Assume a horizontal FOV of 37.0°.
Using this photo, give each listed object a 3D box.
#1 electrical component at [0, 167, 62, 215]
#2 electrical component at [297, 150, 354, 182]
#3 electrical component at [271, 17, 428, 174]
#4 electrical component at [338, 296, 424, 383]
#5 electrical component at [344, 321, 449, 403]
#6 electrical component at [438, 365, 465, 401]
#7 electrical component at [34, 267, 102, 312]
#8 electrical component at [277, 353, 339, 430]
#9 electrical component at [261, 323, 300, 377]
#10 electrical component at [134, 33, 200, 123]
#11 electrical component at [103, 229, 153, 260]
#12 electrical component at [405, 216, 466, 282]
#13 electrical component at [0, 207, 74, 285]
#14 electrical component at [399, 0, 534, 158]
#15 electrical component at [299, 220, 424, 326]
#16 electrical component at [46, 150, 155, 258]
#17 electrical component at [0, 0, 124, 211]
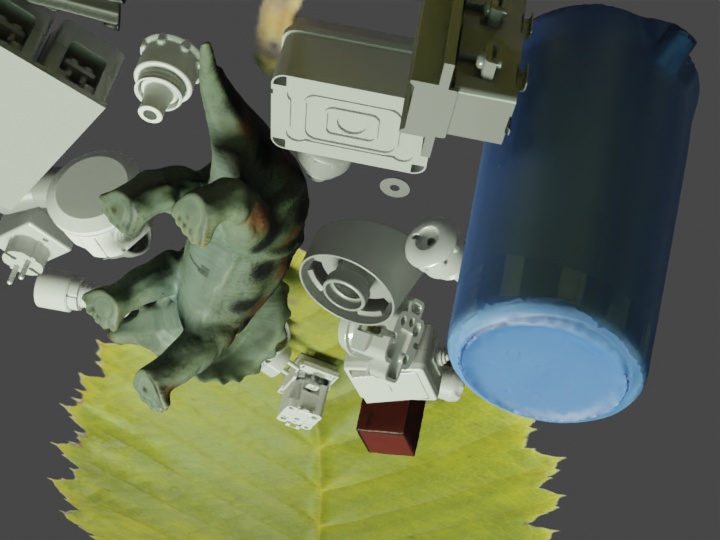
[{"bbox_3d":[-0.276,-0.070,0.919,0.065,0.044,0.044,-1,145,13],"label":"electrical component"},{"bbox_3d":[-0.026,-0.087,0.802,0.048,0.048,0.062,17,154,-6],"label":"electrical component"},{"bbox_3d":[-0.001,-0.119,0.732,0.113,0.057,0.078,11,147,2],"label":"electrical component"},{"bbox_3d":[0.018,0.057,0.983,0.057,0.078,0.058,17,173,32],"label":"electrical component"},{"bbox_3d":[0.040,0.090,1.031,0.096,0.061,0.061,-1,145,20],"label":"electrical component"},{"bbox_3d":[0.073,0.109,1.072,0.061,0.035,0.035,16,147,-1],"label":"electrical component"},{"bbox_3d":[-0.284,0.022,1.061,0.078,0.040,0.040,10,147,5],"label":"electrical component"},{"bbox_3d":[-0.057,0.129,1.123,0.042,0.063,0.081,20,146,-13],"label":"electrical component"},{"bbox_3d":[-0.096,0.082,1.078,0.079,0.044,0.077,38,141,-23],"label":"electrical component"},{"bbox_3d":[-0.138,-0.132,0.756,0.048,0.062,0.048,9,147,6],"label":"electrical component"},{"bbox_3d":[-0.215,-0.029,0.962,0.046,0.040,0.040,-12,140,43],"label":"electrical component"},{"bbox_3d":[0.070,-0.012,0.883,0.048,0.048,0.062,-10,147,32],"label":"electrical component"},{"bbox_3d":[-0.297,-0.021,0.967,0.066,0.076,0.047,-18,136,39],"label":"electrical component"},{"bbox_3d":[0.064,-0.134,0.625,0.063,0.121,0.078,11,148,-1],"label":"electrical component"},{"bbox_3d":[0.000,0.000,0.928,0.099,0.064,0.099,20,145,15],"label":"electrical component"},{"bbox_3d":[-0.212,-0.054,0.885,0.080,0.080,0.051,5,152,12],"label":"electrical component"},{"bbox_3d":[-0.267,-0.129,0.807,0.105,0.060,0.186,30,144,-25],"label":"electrical component"}]
